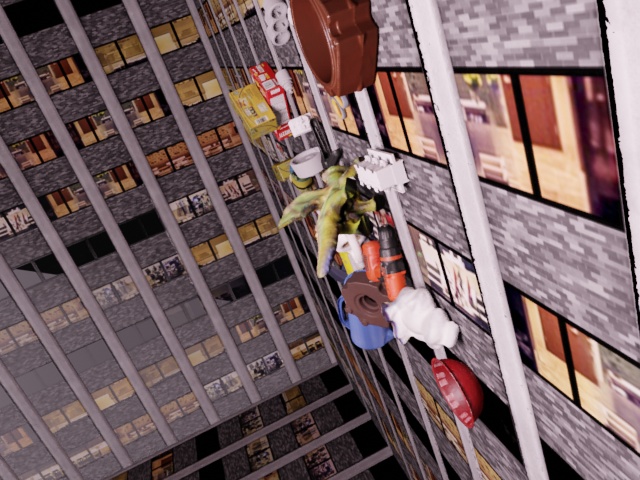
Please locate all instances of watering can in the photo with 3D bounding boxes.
[{"bbox_3d":[0.071,-0.027,1.490,0.227,0.104,0.343,64,180,16],"label":"watering can"}]

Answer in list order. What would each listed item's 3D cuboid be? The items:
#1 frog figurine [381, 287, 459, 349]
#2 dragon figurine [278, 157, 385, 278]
[{"bbox_3d":[0.234,0.169,1.122,0.159,0.124,0.136,-6,102,42],"label":"frog figurine"},{"bbox_3d":[0.004,-0.059,1.178,0.241,0.419,0.120,-13,123,41],"label":"dragon figurine"}]
